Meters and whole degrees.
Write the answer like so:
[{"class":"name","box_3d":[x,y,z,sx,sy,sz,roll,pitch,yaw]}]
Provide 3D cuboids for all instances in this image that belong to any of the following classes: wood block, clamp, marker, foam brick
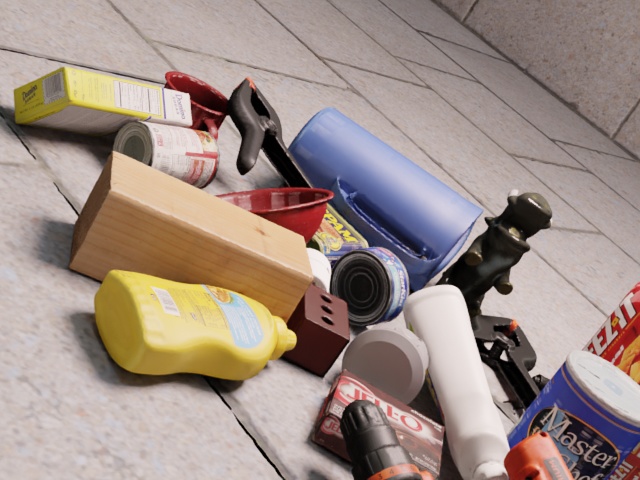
[{"class":"wood block","box_3d":[-0.120,0.010,1.003,0.205,0.090,0.091,24,22,-19]},{"class":"clamp","box_3d":[0.201,0.127,1.265,0.164,0.036,0.209,33,19,4]},{"class":"marker","box_3d":[0.307,0.191,1.297,0.121,0.020,0.020,25,23,-19]},{"class":"foam brick","box_3d":[-0.006,0.087,1.046,0.053,0.051,0.078,27,22,-14]},{"class":"clamp","box_3d":[-0.062,-0.118,1.261,0.120,0.039,0.171,36,31,-43]}]

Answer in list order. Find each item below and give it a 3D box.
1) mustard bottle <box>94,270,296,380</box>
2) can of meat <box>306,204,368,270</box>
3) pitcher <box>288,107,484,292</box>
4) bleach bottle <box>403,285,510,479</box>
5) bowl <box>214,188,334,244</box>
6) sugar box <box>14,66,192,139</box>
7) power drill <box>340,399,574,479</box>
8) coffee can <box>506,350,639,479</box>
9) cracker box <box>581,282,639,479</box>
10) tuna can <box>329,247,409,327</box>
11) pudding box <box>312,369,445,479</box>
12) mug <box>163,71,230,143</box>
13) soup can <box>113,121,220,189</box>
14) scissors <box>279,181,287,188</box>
[{"class":"mustard bottle","box_3d":[-0.096,0.079,0.928,0.191,0.058,0.096,12,30,-42]},{"class":"can of meat","box_3d":[-0.008,0.001,1.223,0.083,0.057,0.102,0,38,-50]},{"class":"pitcher","box_3d":[0.069,-0.052,1.322,0.243,0.145,0.149,38,-17,7]},{"class":"bleach bottle","box_3d":[0.140,0.152,1.050,0.068,0.102,0.251,-15,30,2]},{"class":"bowl","box_3d":[-0.063,-0.017,1.128,0.162,0.055,0.162,-5,11,1]},{"class":"sugar box","box_3d":[-0.236,-0.146,1.175,0.175,0.094,0.048,1,79,-51]},{"class":"power drill","box_3d":[0.118,0.206,0.876,0.187,0.057,0.184,-2,51,-29]},{"class":"coffee can","box_3d":[0.245,0.193,1.039,0.102,0.140,0.103,28,22,-12]},{"class":"cracker box","box_3d":[0.336,0.162,1.162,0.072,0.164,0.213,31,24,-5]},{"class":"tuna can","box_3d":[0.052,0.051,1.157,0.086,0.086,0.033,44,26,27]},{"class":"pudding box","box_3d":[0.054,0.173,0.958,0.113,0.039,0.090,32,21,-1]},{"class":"mug","box_3d":[-0.157,-0.137,1.280,0.093,0.082,0.117,11,30,-44]},{"class":"soup can","box_3d":[-0.170,-0.093,1.186,0.102,0.069,0.069,4,35,-50]},{"class":"scissors","box_3d":[-0.026,-0.078,1.422,0.096,0.016,0.202,24,23,-29]}]
